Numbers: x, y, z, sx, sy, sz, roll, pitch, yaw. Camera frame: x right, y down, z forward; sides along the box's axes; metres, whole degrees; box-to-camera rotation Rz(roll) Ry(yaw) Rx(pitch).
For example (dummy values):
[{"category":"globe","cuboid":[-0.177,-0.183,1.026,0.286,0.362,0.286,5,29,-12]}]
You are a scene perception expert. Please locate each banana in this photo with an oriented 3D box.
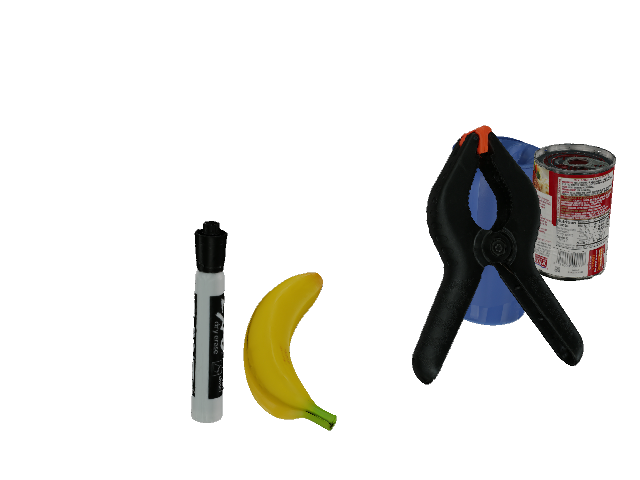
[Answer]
[{"category":"banana","cuboid":[-0.029,0.084,0.867,0.069,0.037,0.198,16,32,-14]}]

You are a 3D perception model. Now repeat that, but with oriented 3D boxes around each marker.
[{"category":"marker","cuboid":[-0.066,0.048,0.628,0.020,0.121,0.020,3,15,-1]}]

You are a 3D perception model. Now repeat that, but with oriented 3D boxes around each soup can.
[{"category":"soup can","cuboid":[0.216,-0.024,0.918,0.068,0.102,0.068,-2,24,1]}]

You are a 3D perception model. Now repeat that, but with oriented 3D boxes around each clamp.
[{"category":"clamp","cuboid":[0.103,0.013,0.707,0.120,0.171,0.039,-14,-3,-22]}]

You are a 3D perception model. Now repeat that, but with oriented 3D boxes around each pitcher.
[{"category":"pitcher","cuboid":[0.227,-0.010,1.441,0.149,0.243,0.145,4,23,4]}]
